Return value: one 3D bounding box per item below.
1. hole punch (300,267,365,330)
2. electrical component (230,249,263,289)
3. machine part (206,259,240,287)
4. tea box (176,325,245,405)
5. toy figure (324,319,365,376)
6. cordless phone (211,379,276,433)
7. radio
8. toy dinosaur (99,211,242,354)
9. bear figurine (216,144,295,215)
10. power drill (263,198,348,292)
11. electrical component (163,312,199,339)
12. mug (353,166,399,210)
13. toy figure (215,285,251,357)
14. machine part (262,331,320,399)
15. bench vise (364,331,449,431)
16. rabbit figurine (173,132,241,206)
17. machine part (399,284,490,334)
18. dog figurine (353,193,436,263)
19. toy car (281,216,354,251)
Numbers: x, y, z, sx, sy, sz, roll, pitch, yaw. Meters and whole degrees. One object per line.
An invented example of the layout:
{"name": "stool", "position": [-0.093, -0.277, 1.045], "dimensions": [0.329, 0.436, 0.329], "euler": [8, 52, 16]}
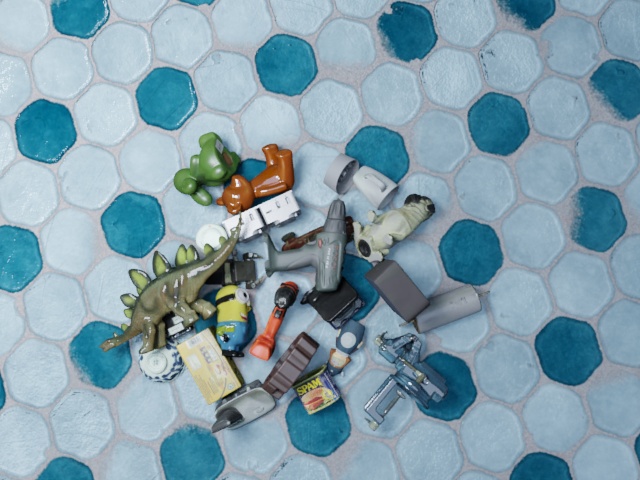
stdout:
{"name": "hole punch", "position": [0.039, 0.152, 1.361], "dimensions": [0.142, 0.092, 0.116], "euler": [-43, 56, 0]}
{"name": "electrical component", "position": [-0.186, 0.075, 1.369], "dimensions": [0.078, 0.045, 0.102], "euler": [7, 78, -41]}
{"name": "machine part", "position": [-0.278, 0.086, 1.383], "dimensions": [0.139, 0.039, 0.084], "euler": [-6, 92, -2]}
{"name": "tea box", "position": [-0.273, 0.312, 1.349], "dimensions": [0.098, 0.068, 0.169], "euler": [-28, 87, -1]}
{"name": "toy figure", "position": [0.059, 0.275, 1.358], "dimensions": [0.064, 0.057, 0.154], "euler": [26, 87, 38]}
{"name": "cordless phone", "position": [-0.188, 0.405, 1.284], "dimensions": [0.147, 0.184, 0.089], "euler": [-27, 82, -1]}
{"name": "radio", "position": [0.179, 0.117, 1.283], "dimensions": [0.073, 0.229, 0.131], "euler": [-40, 90, 0]}
{"name": "toy dinosaur", "position": [-0.344, 0.118, 1.279], "dimensions": [0.471, 0.105, 0.198], "euler": [-34, 85, 5]}
{"name": "bear figurine", "position": [-0.166, -0.149, 1.343], "dimensions": [0.196, 0.120, 0.131], "euler": [-20, 119, -22]}
{"name": "power drill", "position": [-0.036, 0.013, 1.323], "dimensions": [0.207, 0.086, 0.232], "euler": [-2, 84, -4]}
{"name": "electrical component", "position": [-0.378, 0.182, 1.366], "dimensions": [0.115, 0.058, 0.134], "euler": [-25, 86, 1]}
{"name": "mug", "position": [0.134, -0.140, 1.368], "dimensions": [0.107, 0.109, 0.081], "euler": [40, 93, 17]}
{"name": "toy figure", "position": [-0.220, 0.200, 1.336], "dimensions": [0.089, 0.082, 0.180], "euler": [4, 71, -5]}
{"name": "machine part", "position": [-0.070, 0.303, 1.301], "dimensions": [0.056, 0.179, 0.179], "euler": [38, 87, 1]}
{"name": "bench vise", "position": [0.185, 0.352, 1.318], "dimensions": [0.223, 0.129, 0.240], "euler": [42, 80, 2]}
{"name": "rabbit figurine", "position": [-0.298, -0.159, 1.363], "dimensions": [0.170, 0.121, 0.159], "euler": [-27, 47, 22]}
{"name": "machine part", "position": [0.313, 0.173, 1.351], "dimensions": [0.243, 0.079, 0.079], "euler": [-20, 86, 0]}
{"name": "dog figurine", "position": [0.193, -0.030, 1.371], "dimensions": [0.190, 0.172, 0.121], "euler": [-22, 81, -34]}
{"name": "toy car", "position": [-0.003, -0.004, 1.382], "dimensions": [0.202, 0.053, 0.089], "euler": [-24, 83, 0]}
